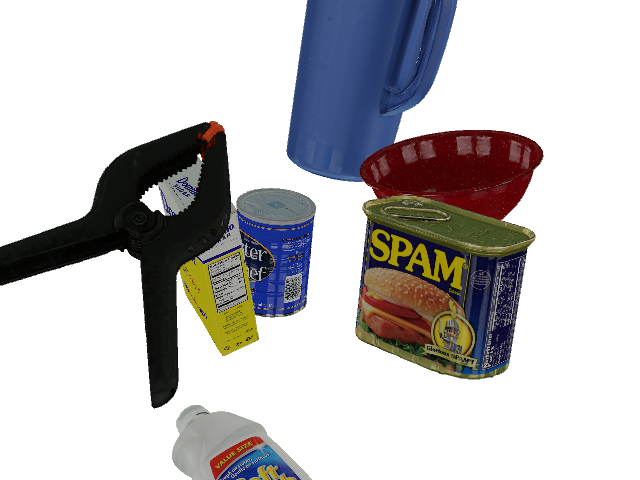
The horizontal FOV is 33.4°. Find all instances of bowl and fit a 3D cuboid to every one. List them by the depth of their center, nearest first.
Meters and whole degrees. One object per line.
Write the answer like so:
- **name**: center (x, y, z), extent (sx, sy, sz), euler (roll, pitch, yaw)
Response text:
- **bowl**: center (0.118, -0.047, 0.948), extent (0.162, 0.055, 0.162), euler (-8, 23, 3)

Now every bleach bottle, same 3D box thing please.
- **bleach bottle**: center (-0.053, 0.204, 0.810), extent (0.102, 0.068, 0.251), euler (-19, 32, -25)

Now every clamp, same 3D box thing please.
- **clamp**: center (-0.115, 0.004, 0.714), extent (0.165, 0.209, 0.036), euler (34, -31, 12)

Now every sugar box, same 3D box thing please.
- **sugar box**: center (-0.101, 0.014, 0.955), extent (0.048, 0.176, 0.093), euler (-26, 50, -15)

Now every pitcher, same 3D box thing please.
- **pitcher**: center (0.046, -0.184, 1.080), extent (0.145, 0.243, 0.149), euler (11, 19, -1)

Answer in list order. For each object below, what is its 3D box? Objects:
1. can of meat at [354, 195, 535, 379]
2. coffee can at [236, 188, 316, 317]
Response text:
- **can of meat**: center (0.070, 0.027, 0.633), extent (0.102, 0.084, 0.057), euler (20, 23, 39)
- **coffee can**: center (-0.063, 0.015, 1.401), extent (0.103, 0.140, 0.103), euler (4, 26, -2)
